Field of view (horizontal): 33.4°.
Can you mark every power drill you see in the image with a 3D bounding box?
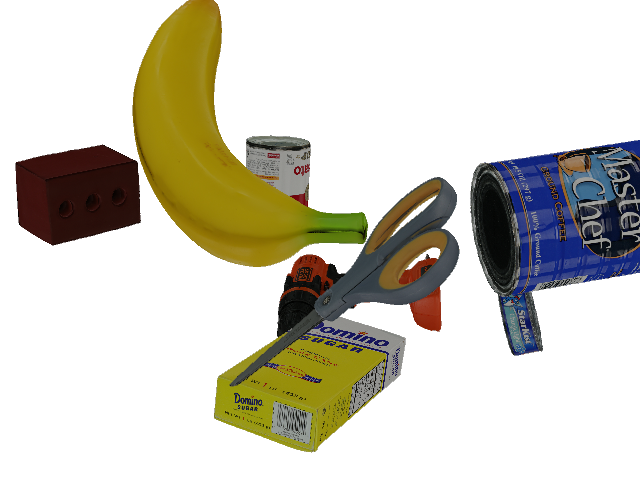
[{"bbox_3d":[0.046,0.070,1.238,0.188,0.057,0.184,0,27,6],"label":"power drill"}]

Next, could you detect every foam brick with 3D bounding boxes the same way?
[{"bbox_3d":[-0.183,-0.036,0.807,0.078,0.053,0.051,-18,30,-36],"label":"foam brick"}]

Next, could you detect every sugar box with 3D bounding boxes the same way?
[{"bbox_3d":[-0.004,0.114,0.903,0.093,0.048,0.176,16,23,23],"label":"sugar box"}]

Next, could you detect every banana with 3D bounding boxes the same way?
[{"bbox_3d":[-0.049,-0.048,0.476,0.069,0.037,0.198,-15,46,-17],"label":"banana"}]

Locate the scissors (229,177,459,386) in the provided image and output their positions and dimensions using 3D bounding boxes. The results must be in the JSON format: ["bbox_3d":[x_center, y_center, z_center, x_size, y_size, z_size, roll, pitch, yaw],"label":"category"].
[{"bbox_3d":[0.017,0.044,0.669,0.016,0.202,0.096,37,10,-27],"label":"scissors"}]

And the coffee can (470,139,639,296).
[{"bbox_3d":[0.196,-0.019,0.808,0.140,0.103,0.103,-9,1,-8],"label":"coffee can"}]

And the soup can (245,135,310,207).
[{"bbox_3d":[-0.046,-0.053,1.098,0.068,0.102,0.068,3,15,-1],"label":"soup can"}]

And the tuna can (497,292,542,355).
[{"bbox_3d":[0.225,0.086,1.202,0.034,0.086,0.086,-13,-3,14],"label":"tuna can"}]
